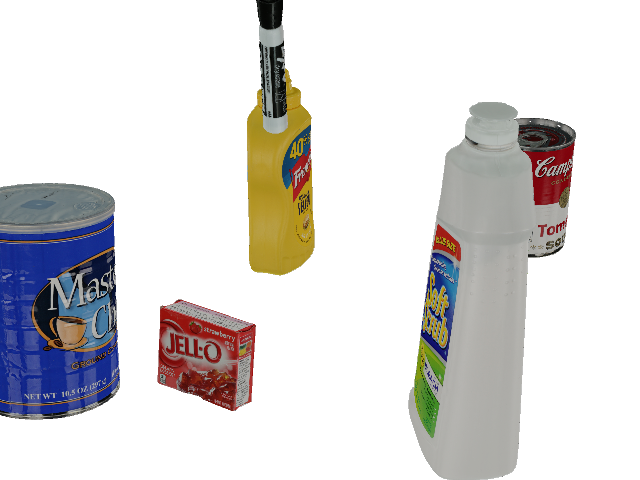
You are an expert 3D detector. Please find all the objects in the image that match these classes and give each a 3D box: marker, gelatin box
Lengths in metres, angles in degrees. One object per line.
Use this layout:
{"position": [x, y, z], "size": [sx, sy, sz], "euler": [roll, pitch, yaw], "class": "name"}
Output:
{"position": [-0.034, -0.128, 0.764], "size": [0.020, 0.020, 0.121], "euler": [0, -44, 1], "class": "marker"}
{"position": [-0.100, 0.098, 0.922], "size": [0.089, 0.073, 0.030], "euler": [15, 20, 31], "class": "gelatin box"}

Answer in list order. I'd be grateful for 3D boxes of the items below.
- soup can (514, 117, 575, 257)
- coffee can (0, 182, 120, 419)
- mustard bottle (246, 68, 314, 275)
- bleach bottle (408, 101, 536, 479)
{"position": [0.178, -0.045, 0.908], "size": [0.068, 0.102, 0.068], "euler": [-1, 27, 0], "class": "soup can"}
{"position": [-0.195, 0.040, 0.751], "size": [0.103, 0.140, 0.103], "euler": [2, 18, -1], "class": "coffee can"}
{"position": [-0.038, -0.070, 1.023], "size": [0.058, 0.192, 0.096], "euler": [8, 25, 19], "class": "mustard bottle"}
{"position": [0.099, 0.030, 0.688], "size": [0.068, 0.251, 0.102], "euler": [-4, 30, -6], "class": "bleach bottle"}
